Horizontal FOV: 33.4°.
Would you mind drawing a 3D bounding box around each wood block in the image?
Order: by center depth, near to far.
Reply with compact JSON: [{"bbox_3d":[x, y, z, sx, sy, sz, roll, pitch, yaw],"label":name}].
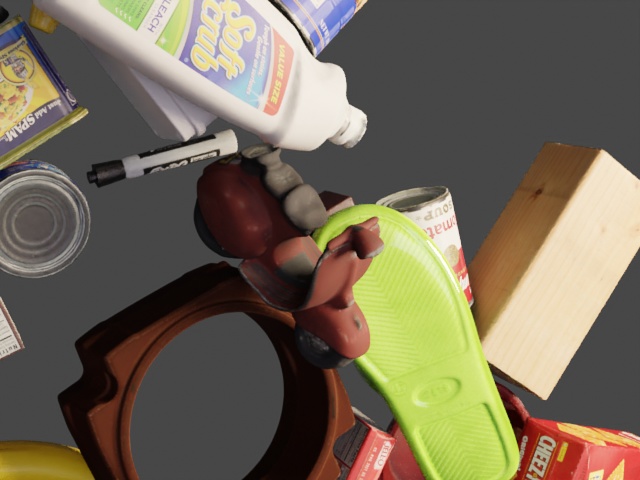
[{"bbox_3d":[0.201,0.025,0.954,0.090,0.091,0.206,34,85,-24],"label":"wood block"}]

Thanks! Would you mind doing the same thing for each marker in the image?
[{"bbox_3d":[-0.124,-0.064,0.840,0.121,0.020,0.020,-17,105,-20],"label":"marker"}]

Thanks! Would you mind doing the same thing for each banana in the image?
[{"bbox_3d":[-0.253,0.186,0.822,0.197,0.037,0.070,-10,121,-20],"label":"banana"}]

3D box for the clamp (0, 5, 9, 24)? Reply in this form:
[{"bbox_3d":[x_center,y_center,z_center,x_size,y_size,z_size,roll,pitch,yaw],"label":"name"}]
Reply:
[{"bbox_3d":[-0.318,-0.201,0.711,0.209,0.036,0.164,-19,90,-14],"label":"clamp"}]

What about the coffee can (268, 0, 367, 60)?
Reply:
[{"bbox_3d":[0.003,-0.222,0.820,0.140,0.103,0.102,-49,113,-8],"label":"coffee can"}]

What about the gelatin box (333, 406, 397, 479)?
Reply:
[{"bbox_3d":[0.022,0.183,0.905,0.030,0.089,0.073,26,88,-25],"label":"gelatin box"}]

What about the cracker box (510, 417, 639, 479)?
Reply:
[{"bbox_3d":[0.241,0.257,0.982,0.213,0.072,0.164,18,93,-47],"label":"cracker box"}]

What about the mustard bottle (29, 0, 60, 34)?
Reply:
[{"bbox_3d":[-0.166,-0.240,0.769,0.096,0.058,0.191,22,90,-30],"label":"mustard bottle"}]

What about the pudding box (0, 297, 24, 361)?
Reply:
[{"bbox_3d":[-0.282,0.050,0.783,0.090,0.039,0.113,-27,110,-17],"label":"pudding box"}]

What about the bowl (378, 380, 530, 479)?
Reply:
[{"bbox_3d":[0.112,0.195,0.965,0.161,0.055,0.162,-4,101,-22],"label":"bowl"}]

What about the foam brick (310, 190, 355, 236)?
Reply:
[{"bbox_3d":[-0.006,0.001,0.883,0.078,0.051,0.053,-32,110,-15],"label":"foam brick"}]

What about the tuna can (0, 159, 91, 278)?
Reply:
[{"bbox_3d":[-0.216,-0.015,0.797,0.086,0.034,0.086,-7,108,-24],"label":"tuna can"}]

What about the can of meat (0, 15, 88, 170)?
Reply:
[{"bbox_3d":[-0.234,-0.101,0.767,0.102,0.058,0.084,-36,109,-13],"label":"can of meat"}]

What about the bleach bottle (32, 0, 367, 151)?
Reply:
[{"bbox_3d":[-0.066,-0.141,0.745,0.250,0.068,0.102,28,84,-29],"label":"bleach bottle"}]

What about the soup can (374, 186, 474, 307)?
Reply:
[{"bbox_3d":[0.089,0.012,0.917,0.068,0.069,0.102,-19,105,-19],"label":"soup can"}]
